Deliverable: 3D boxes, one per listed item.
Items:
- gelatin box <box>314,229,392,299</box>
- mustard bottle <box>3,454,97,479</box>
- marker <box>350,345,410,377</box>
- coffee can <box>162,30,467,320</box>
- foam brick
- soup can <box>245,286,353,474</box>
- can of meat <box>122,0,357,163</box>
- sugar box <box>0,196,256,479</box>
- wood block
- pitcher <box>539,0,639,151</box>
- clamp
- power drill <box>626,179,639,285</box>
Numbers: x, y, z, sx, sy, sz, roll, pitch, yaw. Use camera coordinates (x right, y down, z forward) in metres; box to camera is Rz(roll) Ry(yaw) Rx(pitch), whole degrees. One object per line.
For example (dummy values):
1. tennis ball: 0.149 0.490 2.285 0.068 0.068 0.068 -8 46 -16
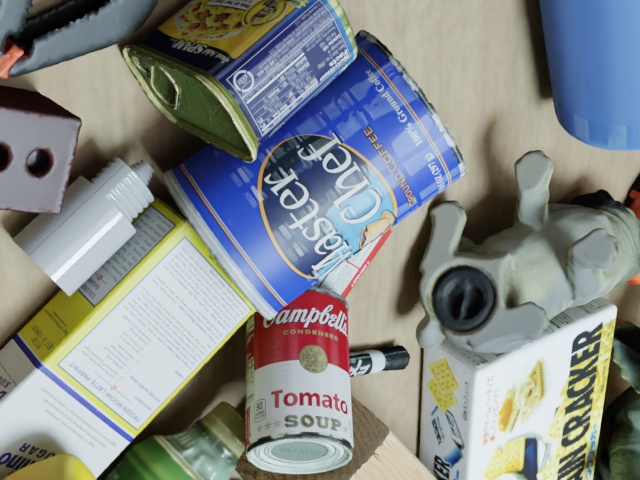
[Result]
1. gelatin box: -0.005 0.001 0.698 0.089 0.030 0.073 34 91 -44
2. mustard bottle: -0.206 0.192 0.586 0.191 0.058 0.096 -21 120 -1
3. marker: 0.019 0.091 0.772 0.120 0.020 0.020 -3 114 -39
4. coffee can: -0.003 -0.036 0.606 0.140 0.103 0.102 -36 132 -1
5. foam brick: -0.167 -0.048 0.522 0.078 0.051 0.053 4 109 -41
6. soup can: -0.014 0.089 0.674 0.068 0.102 0.068 -1 149 -1
7. can of meat: -0.042 -0.098 0.565 0.084 0.102 0.057 -44 132 -16
8. sugar box: -0.126 0.069 0.624 0.176 0.048 0.093 -44 133 -8
9. wood block: 0.032 0.186 0.769 0.091 0.090 0.206 -46 138 -7
10. pitcher: 0.208 -0.190 0.716 0.149 0.145 0.243 -26 131 -12
11. clamp: -0.099 -0.170 0.521 0.210 0.036 0.164 -44 136 -9
12. power drill: 0.346 -0.020 0.960 0.187 0.057 0.184 32 94 -42
